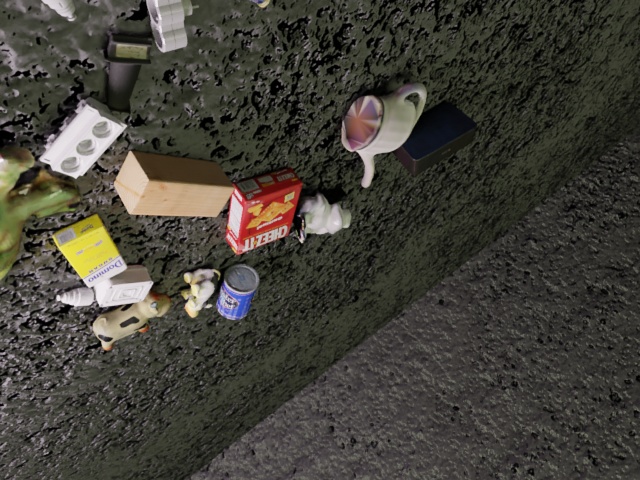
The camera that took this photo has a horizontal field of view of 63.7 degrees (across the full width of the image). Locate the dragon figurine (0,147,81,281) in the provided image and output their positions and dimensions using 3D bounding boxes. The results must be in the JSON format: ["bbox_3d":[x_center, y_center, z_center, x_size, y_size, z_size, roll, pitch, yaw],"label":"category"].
[{"bbox_3d":[-0.530,-0.019,0.898,0.246,0.123,0.401,-33,163,-29],"label":"dragon figurine"}]

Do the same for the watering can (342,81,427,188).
[{"bbox_3d":[0.145,-0.261,1.332,0.225,0.106,0.341,-7,139,-44],"label":"watering can"}]

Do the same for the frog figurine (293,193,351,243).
[{"bbox_3d":[0.004,-0.072,1.431,0.160,0.125,0.134,-20,131,-19],"label":"frog figurine"}]
